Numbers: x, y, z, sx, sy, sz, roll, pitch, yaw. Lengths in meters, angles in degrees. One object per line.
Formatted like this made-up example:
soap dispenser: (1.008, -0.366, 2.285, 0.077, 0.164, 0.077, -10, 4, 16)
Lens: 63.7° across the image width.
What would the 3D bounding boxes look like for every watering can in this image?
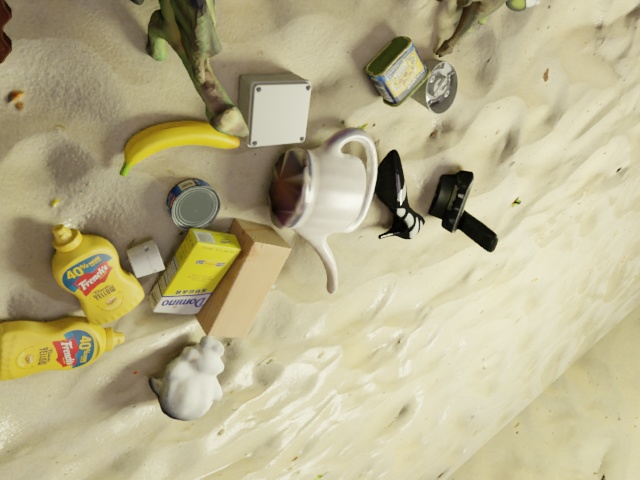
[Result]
watering can: (0.003, -0.049, 0.983, 0.224, 0.105, 0.344, 4, 108, -38)

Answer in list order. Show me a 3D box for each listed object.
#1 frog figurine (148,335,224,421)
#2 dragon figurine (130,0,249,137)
frog figurine: (-0.244, 0.277, 1.027, 0.159, 0.125, 0.135, -39, 117, 8)
dragon figurine: (-0.162, -0.301, 0.606, 0.123, 0.247, 0.400, -26, 134, -13)
